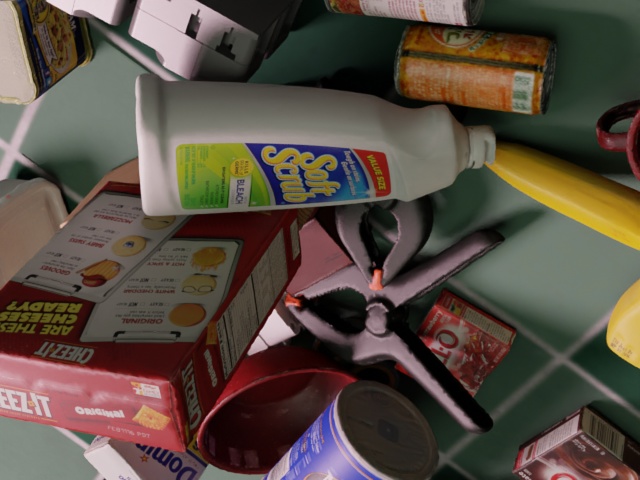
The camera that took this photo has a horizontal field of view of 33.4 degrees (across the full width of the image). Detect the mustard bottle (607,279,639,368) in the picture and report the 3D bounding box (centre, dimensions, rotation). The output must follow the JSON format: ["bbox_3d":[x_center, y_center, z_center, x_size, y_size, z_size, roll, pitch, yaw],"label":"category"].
[{"bbox_3d":[0.286,0.019,0.775,0.096,0.058,0.192,21,129,8],"label":"mustard bottle"}]

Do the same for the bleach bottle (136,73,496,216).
[{"bbox_3d":[0.000,-0.068,0.749,0.250,0.068,0.103,-3,140,-7],"label":"bleach bottle"}]

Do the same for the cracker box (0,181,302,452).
[{"bbox_3d":[-0.125,0.044,0.755,0.164,0.213,0.072,6,126,20],"label":"cracker box"}]

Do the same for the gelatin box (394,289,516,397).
[{"bbox_3d":[0.115,0.096,0.923,0.073,0.030,0.089,31,129,3],"label":"gelatin box"}]

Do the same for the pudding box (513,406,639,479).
[{"bbox_3d":[0.242,0.207,0.940,0.113,0.039,0.090,40,130,-6],"label":"pudding box"}]

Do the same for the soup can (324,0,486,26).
[{"bbox_3d":[0.060,-0.184,0.726,0.102,0.068,0.068,10,126,17],"label":"soup can"}]

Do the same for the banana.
[{"bbox_3d":[0.191,-0.030,0.748,0.069,0.198,0.037,30,93,-35],"label":"banana"}]

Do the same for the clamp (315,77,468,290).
[{"bbox_3d":[0.060,-0.045,0.830,0.120,0.039,0.171,2,111,27],"label":"clamp"}]

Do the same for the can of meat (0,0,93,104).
[{"bbox_3d":[-0.234,-0.170,0.857,0.057,0.083,0.102,8,126,19],"label":"can of meat"}]

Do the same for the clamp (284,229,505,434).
[{"bbox_3d":[0.063,0.054,0.891,0.210,0.036,0.164,16,104,34],"label":"clamp"}]

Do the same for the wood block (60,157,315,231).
[{"bbox_3d":[-0.104,-0.033,0.891,0.206,0.090,0.090,-21,114,34],"label":"wood block"}]

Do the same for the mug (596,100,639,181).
[{"bbox_3d":[0.244,-0.079,0.709,0.117,0.081,0.093,-5,121,26],"label":"mug"}]

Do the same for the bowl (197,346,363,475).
[{"bbox_3d":[-0.036,0.145,0.959,0.162,0.055,0.162,-12,140,-11],"label":"bowl"}]

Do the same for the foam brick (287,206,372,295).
[{"bbox_3d":[-0.006,0.001,0.898,0.078,0.051,0.053,-29,109,37],"label":"foam brick"}]

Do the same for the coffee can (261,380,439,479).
[{"bbox_3d":[0.021,0.204,0.926,0.103,0.102,0.140,36,122,-3],"label":"coffee can"}]

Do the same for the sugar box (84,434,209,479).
[{"bbox_3d":[-0.132,0.166,0.989,0.048,0.176,0.093,-29,108,36],"label":"sugar box"}]

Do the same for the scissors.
[{"bbox_3d":[0.001,0.144,1.019,0.096,0.016,0.202,36,130,-3],"label":"scissors"}]
